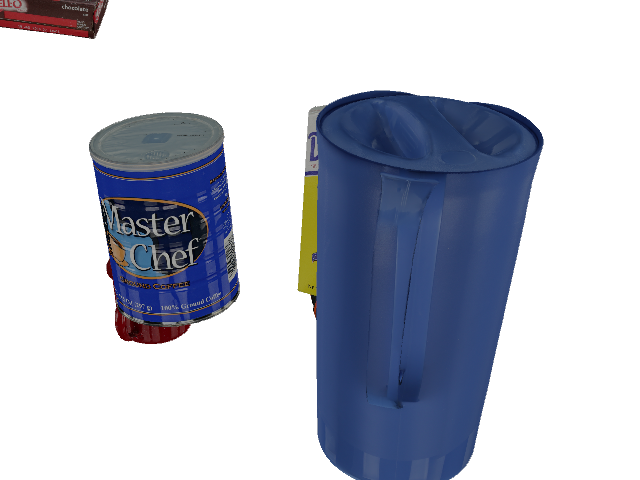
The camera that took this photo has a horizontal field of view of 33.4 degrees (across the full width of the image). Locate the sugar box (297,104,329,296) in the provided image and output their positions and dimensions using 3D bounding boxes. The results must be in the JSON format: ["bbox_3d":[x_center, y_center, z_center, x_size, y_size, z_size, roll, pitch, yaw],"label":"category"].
[{"bbox_3d":[0.030,-0.032,0.980,0.093,0.176,0.048,12,18,33],"label":"sugar box"}]

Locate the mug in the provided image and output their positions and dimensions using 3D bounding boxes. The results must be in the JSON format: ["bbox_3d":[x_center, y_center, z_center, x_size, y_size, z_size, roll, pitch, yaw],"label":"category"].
[{"bbox_3d":[-0.186,0.065,1.152,0.093,0.081,0.117,10,33,16],"label":"mug"}]

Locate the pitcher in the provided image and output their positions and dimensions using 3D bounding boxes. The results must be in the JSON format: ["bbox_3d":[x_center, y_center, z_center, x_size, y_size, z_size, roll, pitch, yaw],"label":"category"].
[{"bbox_3d":[0.055,0.039,0.669,0.149,0.243,0.145,-14,32,-30],"label":"pitcher"}]

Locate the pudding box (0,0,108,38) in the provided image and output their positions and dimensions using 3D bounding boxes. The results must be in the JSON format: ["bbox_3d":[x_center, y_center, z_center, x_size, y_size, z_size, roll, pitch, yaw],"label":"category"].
[{"bbox_3d":[-0.229,-0.218,0.918,0.090,0.039,0.113,7,35,-5],"label":"pudding box"}]

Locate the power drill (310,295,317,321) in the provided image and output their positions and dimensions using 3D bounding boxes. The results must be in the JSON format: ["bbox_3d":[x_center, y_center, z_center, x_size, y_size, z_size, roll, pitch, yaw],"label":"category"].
[{"bbox_3d":[0.083,0.062,1.161,0.187,0.057,0.184,-4,28,-8],"label":"power drill"}]

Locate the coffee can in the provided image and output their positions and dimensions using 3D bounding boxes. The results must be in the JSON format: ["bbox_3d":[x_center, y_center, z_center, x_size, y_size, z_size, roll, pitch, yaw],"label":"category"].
[{"bbox_3d":[-0.121,-0.018,0.843,0.103,0.140,0.103,-3,28,2],"label":"coffee can"}]
